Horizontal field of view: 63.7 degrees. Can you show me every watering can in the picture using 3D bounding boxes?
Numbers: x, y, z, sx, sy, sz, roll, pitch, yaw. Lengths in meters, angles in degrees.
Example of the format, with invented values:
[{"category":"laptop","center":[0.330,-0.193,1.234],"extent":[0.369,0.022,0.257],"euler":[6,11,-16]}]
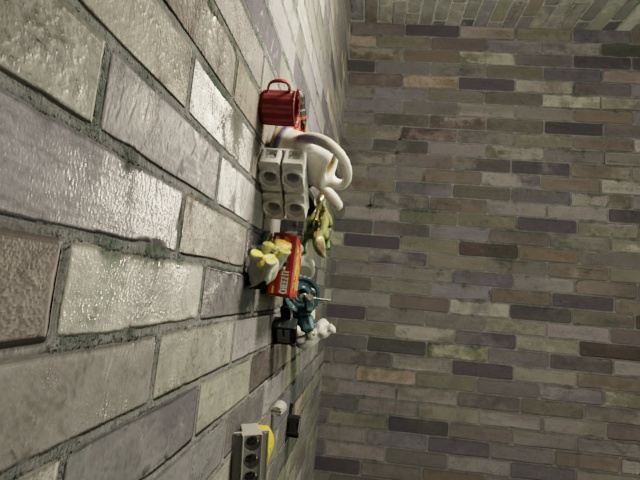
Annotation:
[{"category":"watering can","center":[-0.022,-0.185,1.341],"extent":[0.105,0.225,0.341],"euler":[-59,169,-18]}]

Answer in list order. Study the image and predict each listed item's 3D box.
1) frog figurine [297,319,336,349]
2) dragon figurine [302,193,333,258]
[{"category":"frog figurine","center":[-0.021,0.359,1.966],"extent":[0.135,0.159,0.125],"euler":[79,19,-69]},{"category":"dragon figurine","center":[0.006,-0.096,1.907],"extent":[0.237,0.122,0.420],"euler":[106,-11,-54]}]
